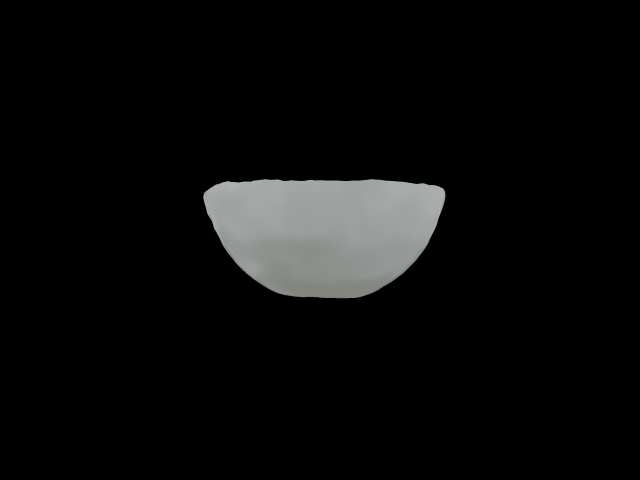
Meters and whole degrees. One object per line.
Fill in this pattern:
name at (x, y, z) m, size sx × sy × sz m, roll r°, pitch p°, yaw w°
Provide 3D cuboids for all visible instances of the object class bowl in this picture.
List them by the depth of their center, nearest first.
bowl at (0.004, 0.001, 0.400) m, size 0.167 × 0.075 × 0.167 m, roll 0°, pitch 0°, yaw 0°
